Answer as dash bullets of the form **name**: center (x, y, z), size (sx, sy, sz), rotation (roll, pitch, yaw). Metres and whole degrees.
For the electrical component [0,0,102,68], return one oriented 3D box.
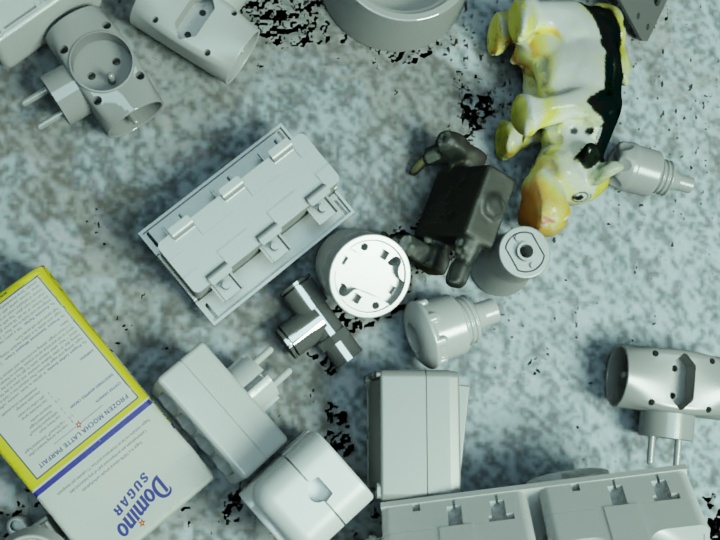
- **electrical component**: center (-0.226, -0.180, 0.705), size (0.096, 0.061, 0.061), rotation (-39, 88, -11)

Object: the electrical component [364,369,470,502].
- **electrical component**: center (0.037, 0.113, 0.699), size (0.061, 0.061, 0.096), rotation (1, 82, -8)

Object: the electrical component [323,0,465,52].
- **electrical component**: center (0.028, -0.213, 0.745), size (0.108, 0.060, 0.108), rotation (1, 82, -8)

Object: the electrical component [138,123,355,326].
- **electrical component**: center (-0.073, -0.033, 0.705), size (0.121, 0.063, 0.078), rotation (-39, 89, -11)

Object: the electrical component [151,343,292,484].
- **electrical component**: center (-0.078, 0.081, 0.697), size (0.076, 0.047, 0.083), rotation (-41, 89, -22)

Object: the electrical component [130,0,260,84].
- **electrical component**: center (-0.102, -0.179, 0.731), size (0.077, 0.043, 0.079), rotation (32, 79, -2)

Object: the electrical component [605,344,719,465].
- **electrical component**: center (0.210, 0.095, 0.735), size (0.077, 0.043, 0.079), rotation (8, 82, -6)

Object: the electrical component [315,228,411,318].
- **electrical component**: center (0.000, 0.000, 0.711), size (0.055, 0.047, 0.055), rotation (-3, 102, -16)

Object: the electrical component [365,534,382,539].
- **electrical component**: center (0.007, 0.189, 0.699), size (0.061, 0.035, 0.035), rotation (-38, 88, -14)

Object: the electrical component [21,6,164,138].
- **electrical component**: center (-0.184, -0.122, 0.711), size (0.079, 0.044, 0.077), rotation (-33, 88, -11)

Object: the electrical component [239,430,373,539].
- **electrical component**: center (-0.035, 0.139, 0.669), size (0.059, 0.095, 0.053), rotation (-41, 89, -11)

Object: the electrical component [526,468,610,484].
- **electrical component**: center (0.142, 0.160, 0.712), size (0.055, 0.055, 0.047), rotation (-10, 87, -9)

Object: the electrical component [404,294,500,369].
- **electrical component**: center (0.064, 0.036, 0.724), size (0.062, 0.048, 0.048), rotation (-18, 85, -17)

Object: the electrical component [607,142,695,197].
- **electrical component**: center (0.207, -0.068, 0.763), size (0.061, 0.035, 0.035), rotation (15, 80, -8)

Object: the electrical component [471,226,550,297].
- **electrical component**: center (0.103, -0.008, 0.724), size (0.044, 0.065, 0.044), rotation (1, 82, -8)

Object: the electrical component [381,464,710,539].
- **electrical component**: center (0.113, 0.190, 0.654), size (0.186, 0.060, 0.105), rotation (-8, 119, 4)

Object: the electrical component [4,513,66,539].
- **electrical component**: center (-0.198, 0.181, 0.661), size (0.048, 0.055, 0.066), rotation (-35, 88, -11)
